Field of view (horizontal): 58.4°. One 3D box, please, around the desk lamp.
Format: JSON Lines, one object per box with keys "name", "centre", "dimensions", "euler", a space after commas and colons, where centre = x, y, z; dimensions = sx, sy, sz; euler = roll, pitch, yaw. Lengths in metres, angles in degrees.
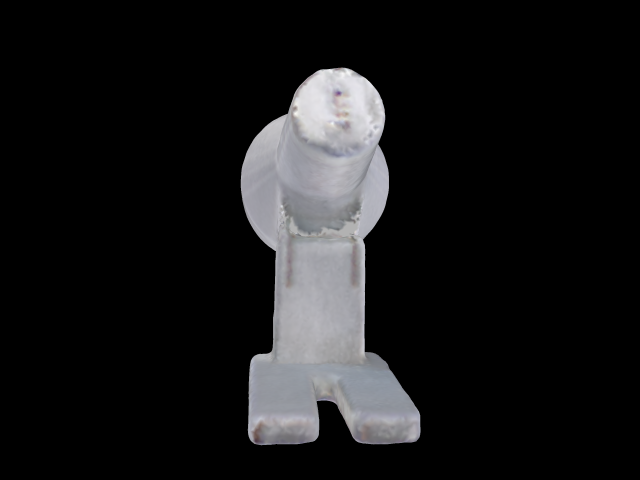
{"name": "desk lamp", "centre": [0.004, 0.001, 0.400], "dimensions": [0.118, 0.213, 0.203], "euler": [-1, 5, -7]}
